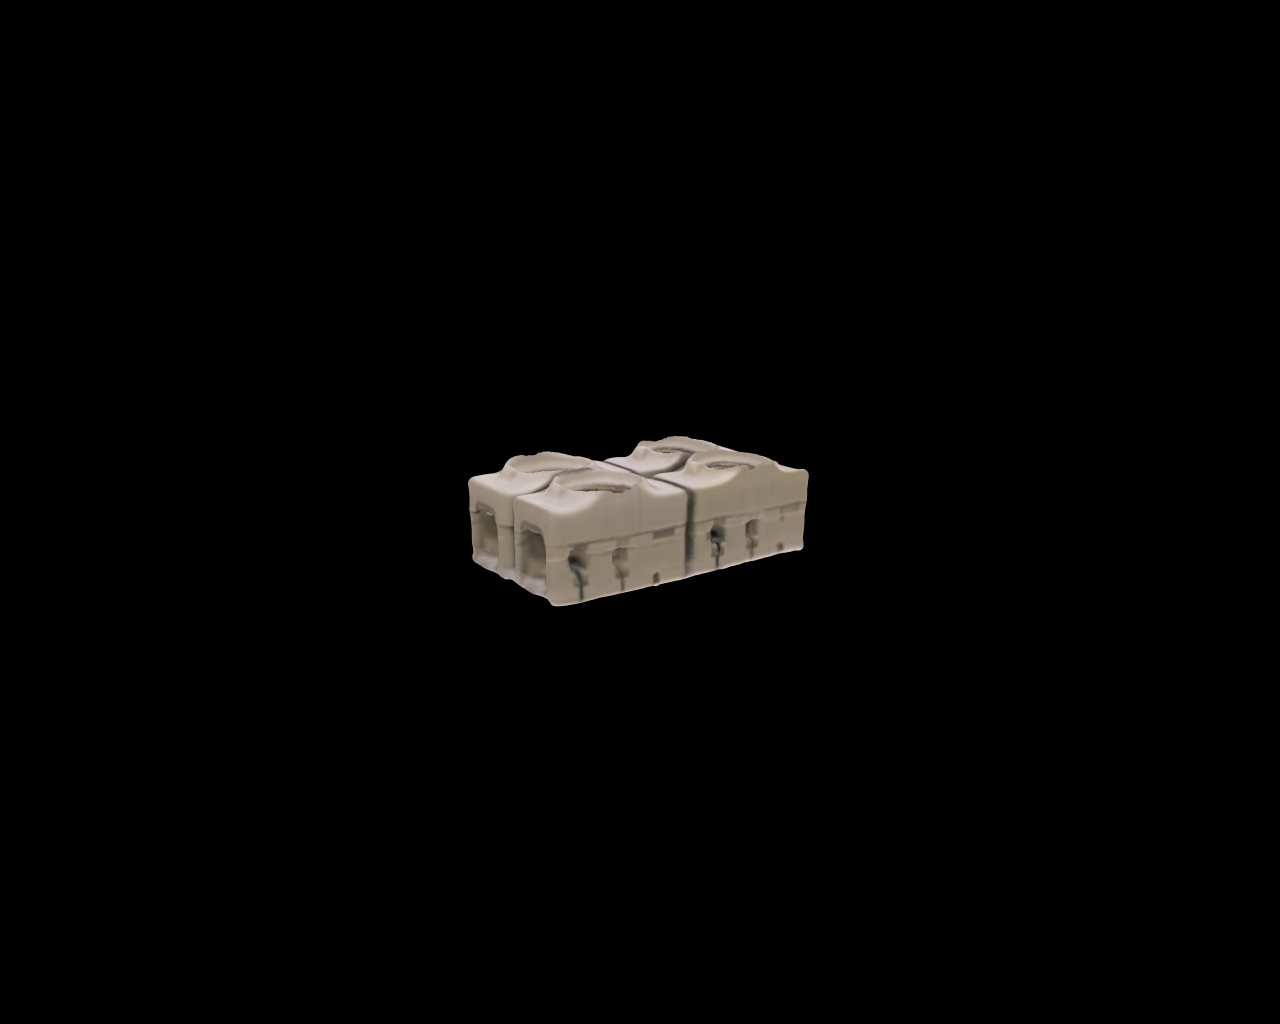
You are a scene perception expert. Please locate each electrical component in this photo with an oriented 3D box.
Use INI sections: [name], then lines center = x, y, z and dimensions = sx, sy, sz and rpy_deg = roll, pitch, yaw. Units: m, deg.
[electrical component]
center = 0.001, -0.003, 0.650
dimensions = 0.186, 0.060, 0.105
rpy_deg = -10, 18, -33
